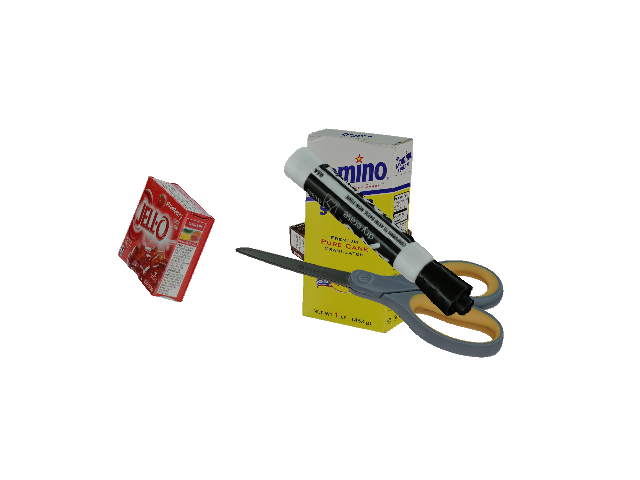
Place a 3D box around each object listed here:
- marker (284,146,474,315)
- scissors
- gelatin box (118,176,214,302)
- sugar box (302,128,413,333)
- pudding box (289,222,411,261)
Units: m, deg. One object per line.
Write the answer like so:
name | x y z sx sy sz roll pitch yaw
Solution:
marker | 0.029 -0.004 0.531 0.121 0.020 0.020 42 19 23
scissors | 0.047 0.024 0.781 0.202 0.016 0.096 26 43 19
gelatin box | -0.125 -0.003 0.854 0.030 0.073 0.089 16 13 -34
sugar box | 0.033 -0.010 0.984 0.093 0.176 0.048 9 18 29
pudding box | 0.034 0.001 1.220 0.113 0.039 0.090 -19 30 -26
